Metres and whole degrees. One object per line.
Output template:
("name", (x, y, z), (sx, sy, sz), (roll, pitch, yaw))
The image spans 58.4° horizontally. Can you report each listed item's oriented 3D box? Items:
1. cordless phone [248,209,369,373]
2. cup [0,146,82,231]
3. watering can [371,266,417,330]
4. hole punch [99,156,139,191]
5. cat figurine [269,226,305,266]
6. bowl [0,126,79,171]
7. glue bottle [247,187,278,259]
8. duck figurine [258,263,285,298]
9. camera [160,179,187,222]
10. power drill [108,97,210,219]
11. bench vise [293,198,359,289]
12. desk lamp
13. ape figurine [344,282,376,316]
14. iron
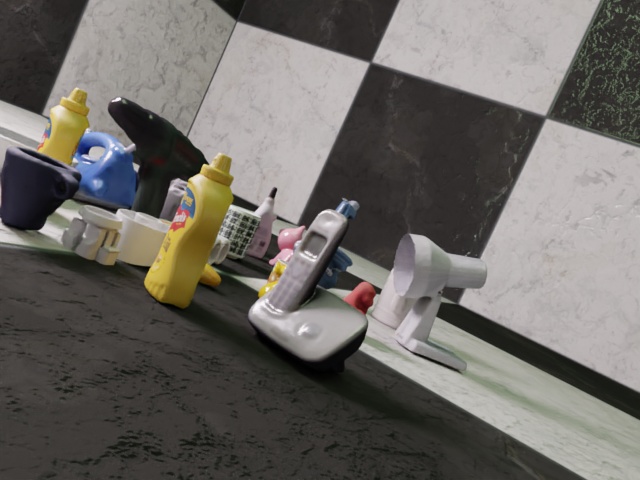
("cordless phone", (0.005, 0.059, 0.714), (0.147, 0.185, 0.094), (27, 5, 38))
("cup", (-0.353, -0.055, 0.721), (0.117, 0.095, 0.092), (26, 4, 29))
("watering can", (0.199, 0.103, 1.276), (0.101, 0.194, 0.173), (24, 4, -7))
("hole punch", (-0.432, -0.126, 1.252), (0.108, 0.091, 0.101), (25, 4, 14))
("cat figurine", (-0.067, 0.019, 1.346), (0.067, 0.118, 0.127), (23, 4, -22))
("bowl", (-0.516, -0.138, 0.998), (0.167, 0.075, 0.167), (24, 4, -1))
("glue bottle", (-0.139, -0.046, 1.362), (0.078, 0.173, 0.037), (22, 4, -30))
("duck figurine", (-0.040, 0.077, 0.949), (0.104, 0.086, 0.077), (24, 4, -4))
("camera", (-0.298, -0.076, 1.334), (0.137, 0.101, 0.143), (24, 4, -14))
("power drill", (-0.290, -0.105, 0.958), (0.075, 0.208, 0.230), (27, 4, 30))
("bench vise", (0.022, 0.010, 1.256), (0.121, 0.220, 0.208), (25, 4, 8))
("desk lamp", (0.219, 0.113, 1.109), (0.203, 0.213, 0.118), (24, 4, -13))
("ape figurine", (0.068, 0.118, 1.007), (0.076, 0.092, 0.078), (26, 4, 24))
("iron", (-0.455, -0.157, 1.141), (0.257, 0.141, 0.119), (27, 4, 34))
